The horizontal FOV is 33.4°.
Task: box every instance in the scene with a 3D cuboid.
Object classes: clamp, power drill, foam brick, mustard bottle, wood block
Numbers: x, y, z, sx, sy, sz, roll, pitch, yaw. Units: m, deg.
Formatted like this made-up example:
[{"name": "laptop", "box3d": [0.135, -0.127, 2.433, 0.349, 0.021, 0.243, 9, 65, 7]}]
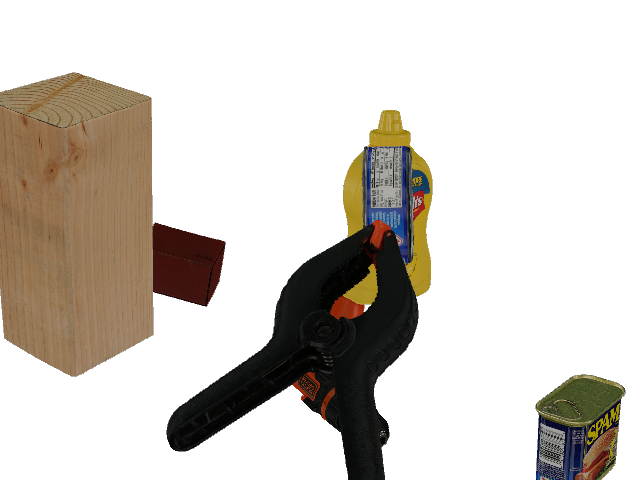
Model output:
[{"name": "clamp", "box3d": [0.011, 0.065, 0.570, 0.120, 0.171, 0.039, 26, -26, 21]}, {"name": "power drill", "box3d": [0.041, 0.120, 1.209, 0.057, 0.188, 0.185, 13, 16, -42]}, {"name": "foam brick", "box3d": [-0.143, 0.025, 1.089, 0.078, 0.051, 0.053, 16, 32, 4]}, {"name": "mustard bottle", "box3d": [0.068, -0.035, 1.076, 0.096, 0.192, 0.058, -8, 18, -27]}, {"name": "wood block", "box3d": [-0.192, -0.013, 0.829, 0.090, 0.206, 0.090, 21, 32, 32]}]

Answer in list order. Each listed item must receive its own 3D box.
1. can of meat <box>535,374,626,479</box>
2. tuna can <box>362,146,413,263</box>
[{"name": "can of meat", "box3d": [0.250, 0.190, 1.035, 0.058, 0.084, 0.101, 14, 24, 37]}, {"name": "tuna can", "box3d": [0.049, -0.025, 0.766, 0.034, 0.086, 0.086, -1, 0, 6]}]
